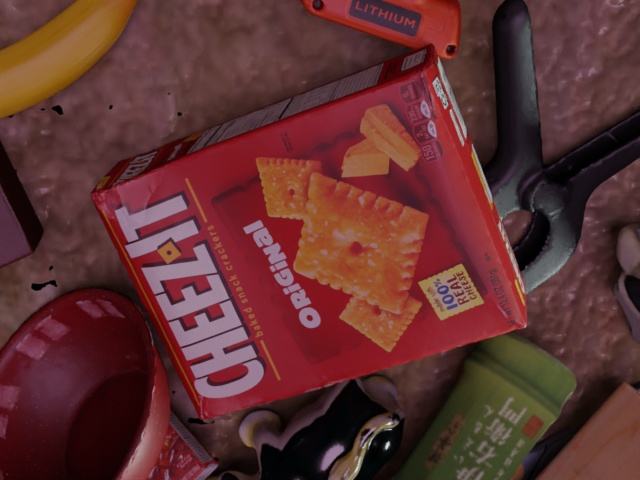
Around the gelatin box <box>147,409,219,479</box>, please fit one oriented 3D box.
[{"bbox_3d":[-0.123,0.151,0.698,0.089,0.030,0.073,-45,75,7],"label":"gelatin box"}]

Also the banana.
[{"bbox_3d":[-0.199,-0.104,0.630,0.197,0.037,0.069,-11,107,-2],"label":"banana"}]

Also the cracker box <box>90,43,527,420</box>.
[{"bbox_3d":[-0.004,0.001,0.636,0.214,0.072,0.164,-19,107,16],"label":"cracker box"}]

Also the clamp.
[{"bbox_3d":[0.130,-0.041,0.667,0.164,0.036,0.210,24,109,-27],"label":"clamp"}]

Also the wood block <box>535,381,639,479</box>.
[{"bbox_3d":[0.181,0.211,0.711,0.090,0.090,0.206,35,99,-38],"label":"wood block"}]

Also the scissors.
[{"bbox_3d":[0.175,0.162,0.753,0.202,0.016,0.096,-21,108,1],"label":"scissors"}]

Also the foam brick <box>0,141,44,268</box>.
[{"bbox_3d":[-0.209,-0.022,0.646,0.053,0.051,0.078,-21,107,-1],"label":"foam brick"}]

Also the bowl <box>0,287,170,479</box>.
[{"bbox_3d":[-0.145,0.113,0.656,0.162,0.162,0.055,-45,136,8],"label":"bowl"}]

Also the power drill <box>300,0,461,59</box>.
[{"bbox_3d":[0.075,-0.203,0.603,0.184,0.057,0.188,16,113,-9],"label":"power drill"}]
